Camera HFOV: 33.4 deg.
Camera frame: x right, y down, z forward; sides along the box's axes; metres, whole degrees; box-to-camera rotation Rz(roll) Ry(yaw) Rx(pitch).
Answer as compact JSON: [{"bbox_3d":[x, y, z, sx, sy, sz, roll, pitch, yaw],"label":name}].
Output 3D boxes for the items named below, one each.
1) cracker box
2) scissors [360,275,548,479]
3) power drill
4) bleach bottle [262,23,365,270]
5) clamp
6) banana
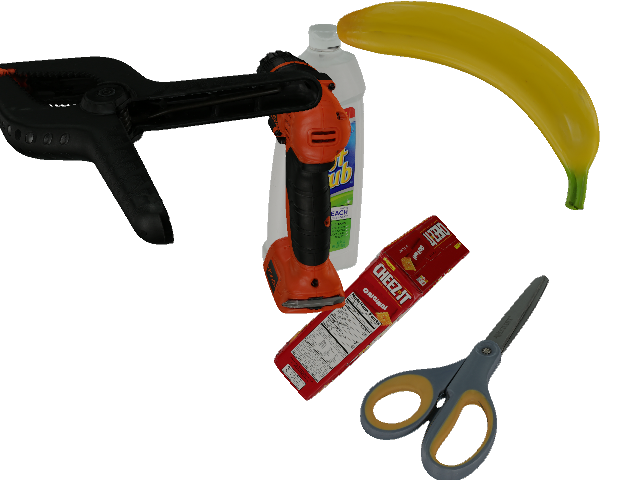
[{"bbox_3d":[0.059,0.076,1.260,0.214,0.072,0.164,-46,-7,30],"label":"cracker box"},{"bbox_3d":[0.091,0.079,0.719,0.096,0.016,0.201,10,40,15],"label":"scissors"},{"bbox_3d":[-0.019,-0.050,0.863,0.057,0.188,0.184,-6,25,-10],"label":"power drill"},{"bbox_3d":[-0.007,-0.090,1.071,0.102,0.251,0.068,-6,28,-15],"label":"bleach bottle"},{"bbox_3d":[-0.114,-0.077,0.642,0.210,0.036,0.164,22,45,31],"label":"clamp"},{"bbox_3d":[0.100,-0.103,0.658,0.198,0.069,0.037,39,0,18],"label":"banana"}]
